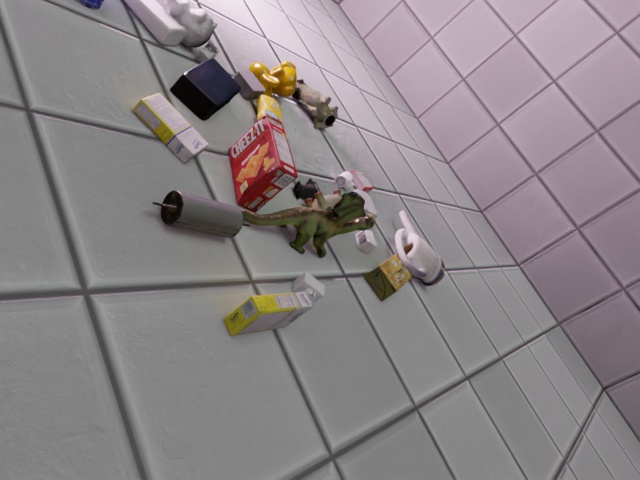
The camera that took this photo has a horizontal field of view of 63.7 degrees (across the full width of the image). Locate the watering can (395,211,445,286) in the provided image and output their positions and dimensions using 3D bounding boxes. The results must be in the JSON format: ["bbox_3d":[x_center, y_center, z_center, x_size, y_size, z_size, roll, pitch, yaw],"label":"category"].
[{"bbox_3d":[0.360,0.034,1.898,0.222,0.102,0.355,43,29,-16],"label":"watering can"}]

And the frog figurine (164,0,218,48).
[{"bbox_3d":[-0.409,-0.681,1.594,0.157,0.137,0.125,44,50,-56],"label":"frog figurine"}]

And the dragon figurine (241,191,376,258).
[{"bbox_3d":[0.004,-0.068,1.356,0.408,0.240,0.124,17,47,-51],"label":"dragon figurine"}]
